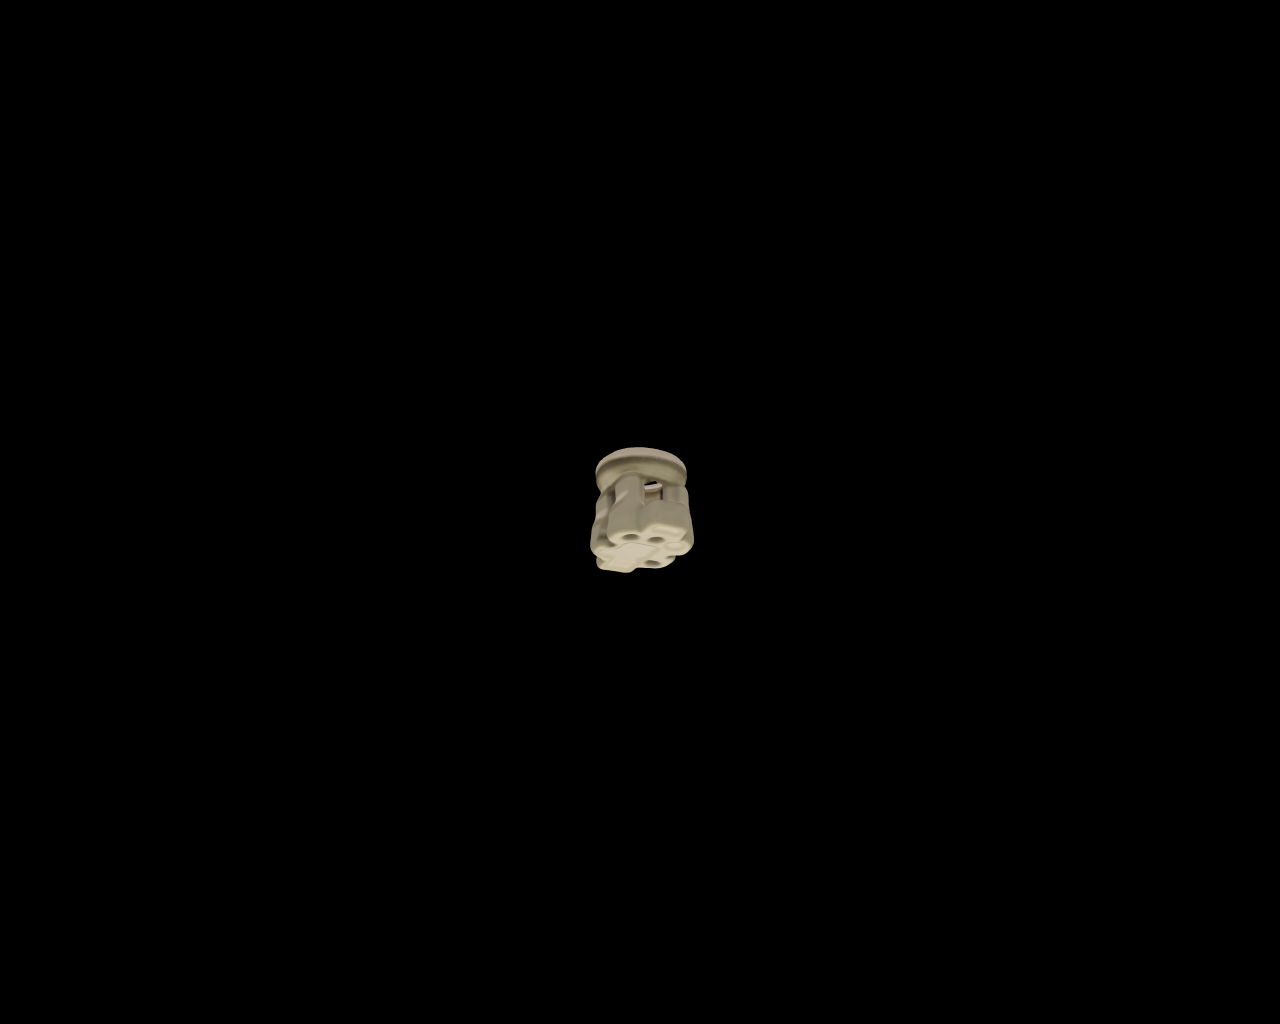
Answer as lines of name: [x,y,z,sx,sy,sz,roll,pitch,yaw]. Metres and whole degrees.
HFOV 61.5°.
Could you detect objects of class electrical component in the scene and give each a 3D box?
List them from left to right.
electrical component: [0.001,-0.003,0.650,0.058,0.057,0.078,12,-27,-25]
